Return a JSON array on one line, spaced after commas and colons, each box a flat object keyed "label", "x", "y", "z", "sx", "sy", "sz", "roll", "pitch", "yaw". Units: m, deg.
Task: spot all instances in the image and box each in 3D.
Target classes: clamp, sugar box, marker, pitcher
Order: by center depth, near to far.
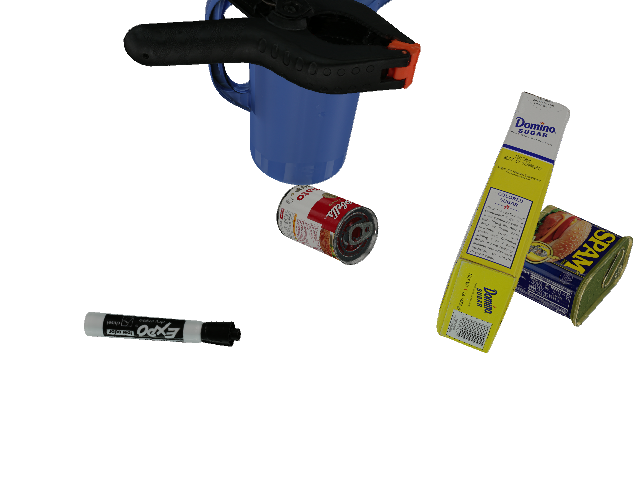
[{"label": "clamp", "x": -0.029, "y": -0.123, "z": 0.643, "sx": 0.171, "sy": 0.120, "sz": 0.039, "roll": 22, "pitch": -37, "yaw": 14}, {"label": "sugar box", "x": 0.134, "y": -0.016, "z": 0.773, "sx": 0.048, "sy": 0.176, "sz": 0.093, "roll": 22, "pitch": -37, "yaw": 10}, {"label": "marker", "x": -0.120, "y": 0.068, "z": 0.815, "sx": 0.121, "sy": 0.020, "sz": 0.020, "roll": 3, "pitch": 1, "yaw": 10}, {"label": "pitcher", "x": -0.026, "y": -0.176, "z": 1.107, "sx": 0.149, "sy": 0.243, "sz": 0.144, "roll": 29, "pitch": 50, "yaw": 19}]

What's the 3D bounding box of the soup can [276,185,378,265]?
[{"label": "soup can", "x": 0.007, "y": -0.019, "z": 1.220, "sx": 0.068, "sy": 0.068, "sz": 0.102, "roll": 0, "pitch": 17, "yaw": -45}]

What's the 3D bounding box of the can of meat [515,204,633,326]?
[{"label": "can of meat", "x": 0.225, "y": 0.020, "z": 0.983, "sx": 0.084, "sy": 0.057, "sz": 0.101, "roll": 28, "pitch": 47, "yaw": 29}]
